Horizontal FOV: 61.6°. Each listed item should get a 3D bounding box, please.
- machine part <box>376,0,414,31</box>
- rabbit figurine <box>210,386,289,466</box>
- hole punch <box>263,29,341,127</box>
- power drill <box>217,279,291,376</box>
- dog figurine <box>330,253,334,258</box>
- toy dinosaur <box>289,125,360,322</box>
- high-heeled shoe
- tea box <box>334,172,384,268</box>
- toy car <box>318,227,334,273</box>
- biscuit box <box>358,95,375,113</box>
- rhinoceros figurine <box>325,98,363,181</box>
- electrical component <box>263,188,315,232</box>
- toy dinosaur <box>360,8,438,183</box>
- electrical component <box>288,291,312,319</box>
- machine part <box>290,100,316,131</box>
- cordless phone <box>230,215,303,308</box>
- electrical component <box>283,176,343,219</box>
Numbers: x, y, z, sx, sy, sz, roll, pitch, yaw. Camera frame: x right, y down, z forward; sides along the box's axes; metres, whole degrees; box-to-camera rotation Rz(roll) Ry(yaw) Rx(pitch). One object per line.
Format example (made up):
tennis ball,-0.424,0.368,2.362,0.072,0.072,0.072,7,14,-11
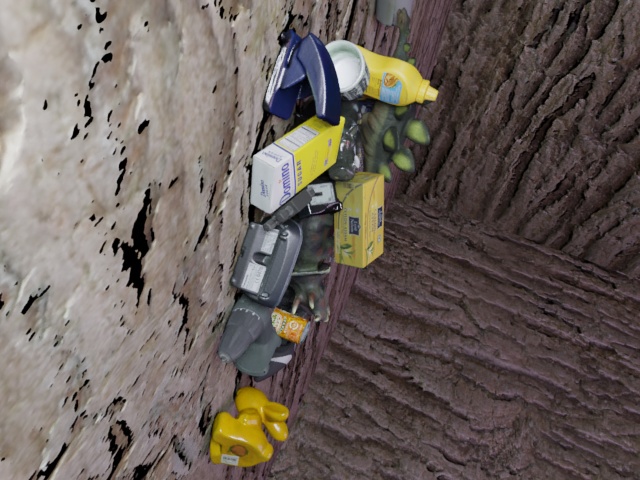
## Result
machine part,0.151,-0.500,1.042,0.243,0.079,0.079,81,32,-70
rabbit figurine,-0.147,0.382,1.151,0.173,0.162,0.121,-88,180,-61
hole punch,-0.011,-0.215,0.732,0.142,0.092,0.115,-19,126,-73
power drill,-0.124,0.166,0.982,0.207,0.086,0.232,89,20,-47
dog figurine,0.033,-0.046,1.363,0.172,0.121,0.191,-37,-165,10
toy dinosaur,-0.006,-0.035,1.089,0.192,0.131,0.404,-46,149,-69
high-heeled shoe,-0.088,0.190,1.208,0.249,0.086,0.145,-65,168,-50
tea box,0.078,-0.042,1.057,0.098,0.068,0.169,-32,124,-53
toy car,-0.003,-0.004,1.229,0.053,0.089,0.202,-8,123,-55
biscuit box,0.116,-0.318,1.301,0.203,0.059,0.062,-52,161,-61
rhinoceros figurine,0.044,-0.190,0.984,0.112,0.073,0.190,90,3,-66
electrical component,-0.045,-0.048,0.819,0.063,0.021,0.094,-32,-170,45
toy dinosaur,0.134,-0.228,1.114,0.199,0.105,0.470,39,-55,53
electrical component,-0.038,0.137,1.201,0.078,0.045,0.102,40,62,-41
machine part,-0.018,-0.192,0.893,0.084,0.039,0.139,87,27,-50
cordless phone,-0.075,0.028,0.921,0.184,0.089,0.146,-32,142,-81
electrical component,-0.021,-0.077,0.982,0.048,0.119,0.074,-17,-93,62
